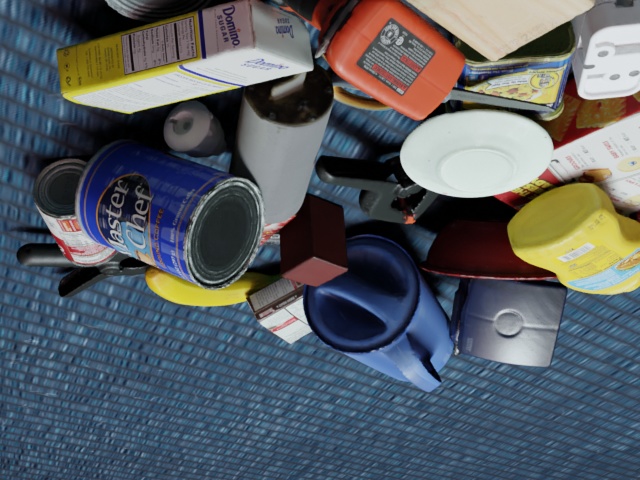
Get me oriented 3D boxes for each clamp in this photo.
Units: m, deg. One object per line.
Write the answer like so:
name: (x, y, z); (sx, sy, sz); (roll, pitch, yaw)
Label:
clamp: (-0.237, 0.017, 1.154); (0.172, 0.039, 0.120); (-18, 160, 14)
clamp: (0.071, -0.060, 1.020); (0.164, 0.036, 0.210); (-21, 160, -9)

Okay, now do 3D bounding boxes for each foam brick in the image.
foam brick: (-0.007, 0.001, 1.116); (0.051, 0.078, 0.053); (22, 143, -38)

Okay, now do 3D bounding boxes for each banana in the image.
banana: (-0.128, 0.048, 1.211); (0.197, 0.037, 0.070); (1, 143, -44)

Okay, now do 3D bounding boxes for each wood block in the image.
wood block: (0.083, -0.213, 0.699); (0.090, 0.091, 0.205); (-26, 145, 36)

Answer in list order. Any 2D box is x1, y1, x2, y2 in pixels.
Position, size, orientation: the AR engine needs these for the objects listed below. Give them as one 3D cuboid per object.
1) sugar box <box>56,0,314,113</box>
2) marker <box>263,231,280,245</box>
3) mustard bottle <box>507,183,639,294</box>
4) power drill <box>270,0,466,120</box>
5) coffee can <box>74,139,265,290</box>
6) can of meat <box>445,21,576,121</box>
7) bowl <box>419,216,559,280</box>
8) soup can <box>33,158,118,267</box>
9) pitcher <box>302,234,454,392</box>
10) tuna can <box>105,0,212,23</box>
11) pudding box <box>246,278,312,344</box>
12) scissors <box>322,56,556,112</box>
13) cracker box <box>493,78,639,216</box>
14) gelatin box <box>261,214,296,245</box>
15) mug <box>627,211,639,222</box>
sugar box: (-0.104, -0.139, 0.816); (0.176, 0.048, 0.093); (-11, 174, 26)
marker: (-0.075, -0.005, 1.159); (0.121, 0.020, 0.020); (0, 152, -8)
mustard bottle: (0.268, 0.010, 1.037); (0.096, 0.058, 0.191); (-31, 143, 27)
power drill: (0.011, -0.154, 0.715); (0.184, 0.188, 0.057); (21, 109, -48)
coffee can: (-0.135, -0.025, 0.955); (0.140, 0.103, 0.102); (20, 167, 33)
can of meat: (0.156, -0.143, 0.883); (0.102, 0.057, 0.084); (-4, 151, 0)
bowl: (0.186, 0.005, 1.132); (0.162, 0.055, 0.162); (1, -175, 0)
soup can: (-0.234, -0.026, 1.041); (0.068, 0.068, 0.102); (-4, 152, 0)
pitcher: (0.085, 0.100, 1.237); (0.145, 0.149, 0.242); (6, 164, 22)
tuna can: (-0.117, -0.196, 0.765); (0.086, 0.034, 0.086); (-3, 153, -2)
pudding box: (-0.024, 0.077, 1.271); (0.090, 0.039, 0.113); (-30, 155, 8)
scissors: (0.081, -0.133, 0.857); (0.202, 0.016, 0.096); (5, 150, 38)
cracker box: (0.272, -0.090, 0.986); (0.214, 0.072, 0.164); (-24, 146, 36)
gelatin box: (-0.081, -0.028, 1.099); (0.089, 0.030, 0.073); (13, 148, -30)
mug: (0.358, -0.019, 1.096); (0.081, 0.117, 0.093); (0, 125, 2)
